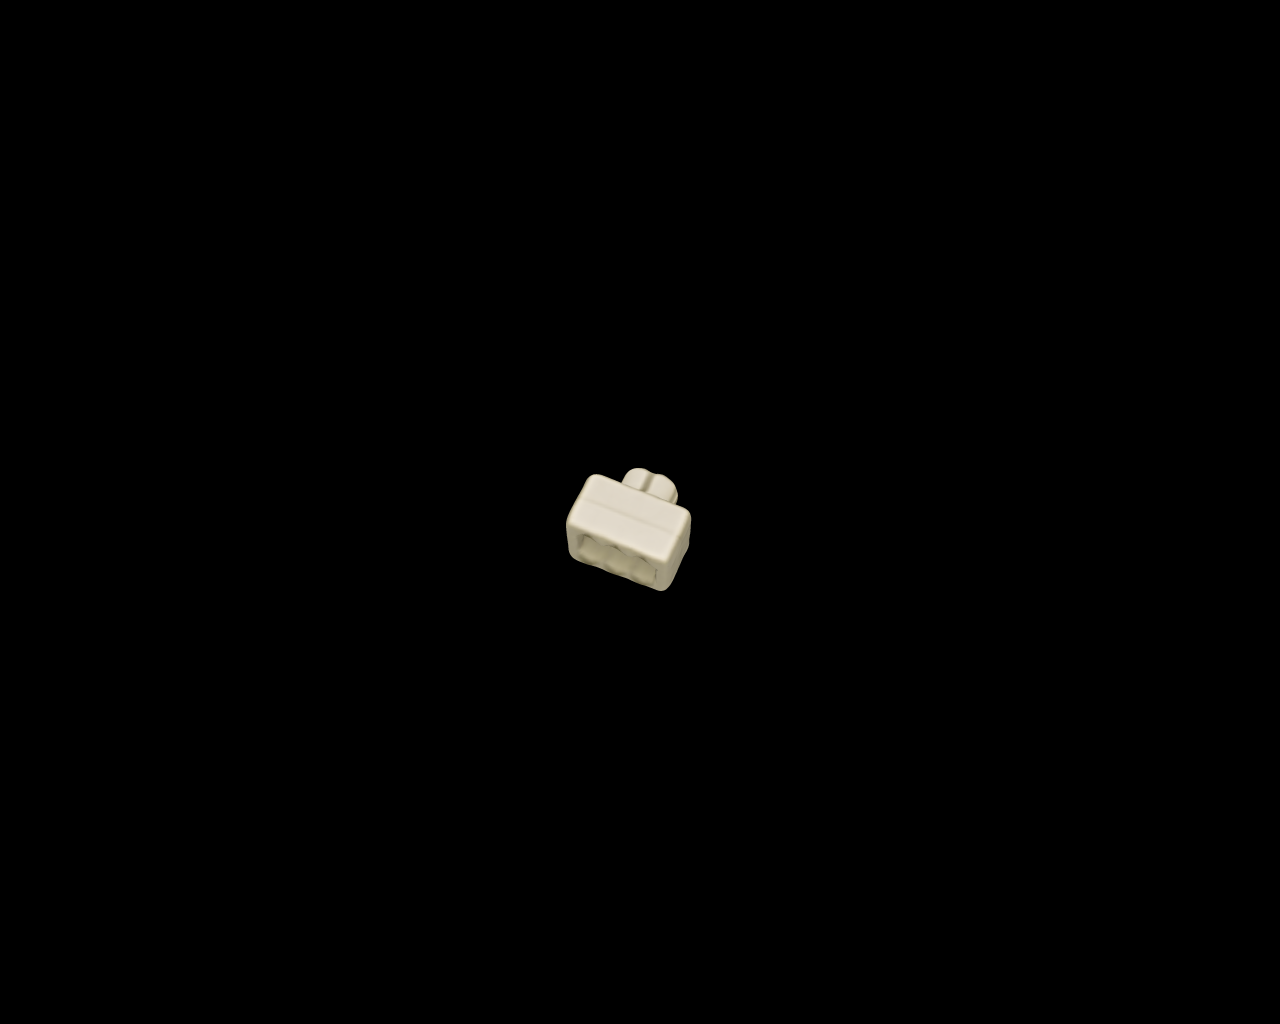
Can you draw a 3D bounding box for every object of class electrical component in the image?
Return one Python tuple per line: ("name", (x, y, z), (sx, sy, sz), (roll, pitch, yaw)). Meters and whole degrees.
("electrical component", (0.001, -0.003, 0.650), (0.066, 0.077, 0.047), (22, -25, 10))
